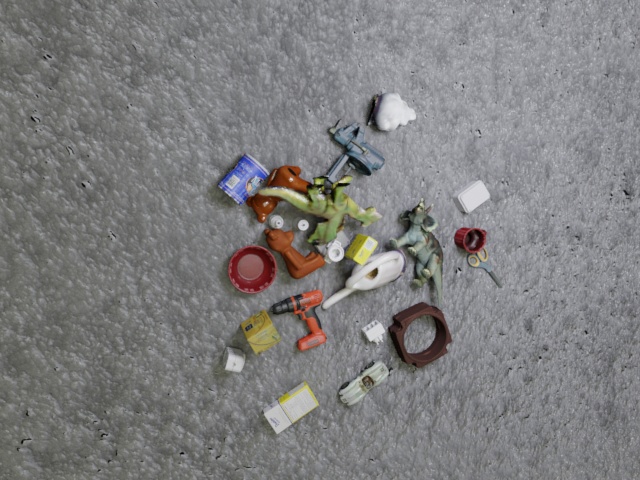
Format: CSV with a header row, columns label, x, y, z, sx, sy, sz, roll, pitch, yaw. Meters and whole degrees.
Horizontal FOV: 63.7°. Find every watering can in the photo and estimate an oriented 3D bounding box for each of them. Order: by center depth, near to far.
label,x,y,z,sx,sy,sz,roll,pitch,yaw
watering can,0.162,0.128,1.770,0.226,0.341,0.105,-11,65,-46

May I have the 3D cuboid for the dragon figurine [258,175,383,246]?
label,x,y,z,sx,sy,sz,roll,pitch,yaw
dragon figurine,0.005,-0.084,1.660,0.411,0.124,0.238,-7,117,-14

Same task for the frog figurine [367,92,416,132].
label,x,y,z,sx,sy,sz,roll,pitch,yaw
frog figurine,0.256,-0.435,1.769,0.159,0.121,0.139,13,73,-5
